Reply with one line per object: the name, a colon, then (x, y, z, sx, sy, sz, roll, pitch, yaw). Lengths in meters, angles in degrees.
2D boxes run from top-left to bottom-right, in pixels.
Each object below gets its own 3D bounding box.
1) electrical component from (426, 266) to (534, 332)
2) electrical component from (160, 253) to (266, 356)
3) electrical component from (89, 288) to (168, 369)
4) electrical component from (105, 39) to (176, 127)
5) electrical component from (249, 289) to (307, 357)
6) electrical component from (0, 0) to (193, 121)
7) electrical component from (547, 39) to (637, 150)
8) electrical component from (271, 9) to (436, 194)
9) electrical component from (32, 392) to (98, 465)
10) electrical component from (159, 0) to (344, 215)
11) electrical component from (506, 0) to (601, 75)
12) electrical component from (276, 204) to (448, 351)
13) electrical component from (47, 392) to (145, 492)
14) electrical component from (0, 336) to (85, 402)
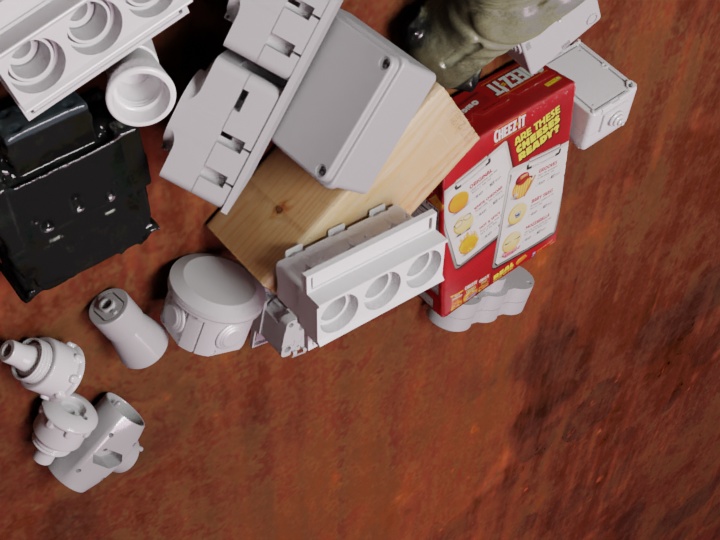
electrical component: (0.137, 0.014, 1.173, 0.138, 0.052, 0.073, -14, 134, -40)
electrical component: (-0.121, 0.027, 0.878, 0.080, 0.080, 0.051, -12, 138, -41)
electrical component: (-0.187, 0.044, 0.858, 0.044, 0.044, 0.065, -40, 141, -10)
electrical component: (-0.147, -0.129, 0.698, 0.044, 0.065, 0.044, -12, 135, -12)
electrical component: (-0.069, 0.041, 0.963, 0.042, 0.064, 0.081, -18, 138, -34)
electrical component: (-0.172, -0.158, 0.644, 0.121, 0.063, 0.078, -38, 145, -13)
electrical component: (0.217, -0.162, 1.037, 0.062, 0.096, 0.061, -33, 152, -21)
electrical component: (-0.017, -0.130, 0.803, 0.056, 0.109, 0.108, 8, 119, -54)
electrical component: (-0.247, 0.133, 0.879, 0.048, 0.048, 0.062, 5, 128, -50)
electrical component: (-0.067, -0.143, 0.727, 0.186, 0.060, 0.105, -60, -174, 18)
electrical component: (0.161, -0.231, 0.944, 0.100, 0.048, 0.099, -40, 149, -1)
electrical component: (0.000, 0.000, 0.832, 0.121, 0.063, 0.078, -27, 141, -26)
electrical component: (-0.218, 0.153, 0.932, 0.077, 0.043, 0.079, -47, 146, 0)
electrical component: (-0.245, 0.071, 0.818, 0.048, 0.048, 0.062, -50, 140, 5)
